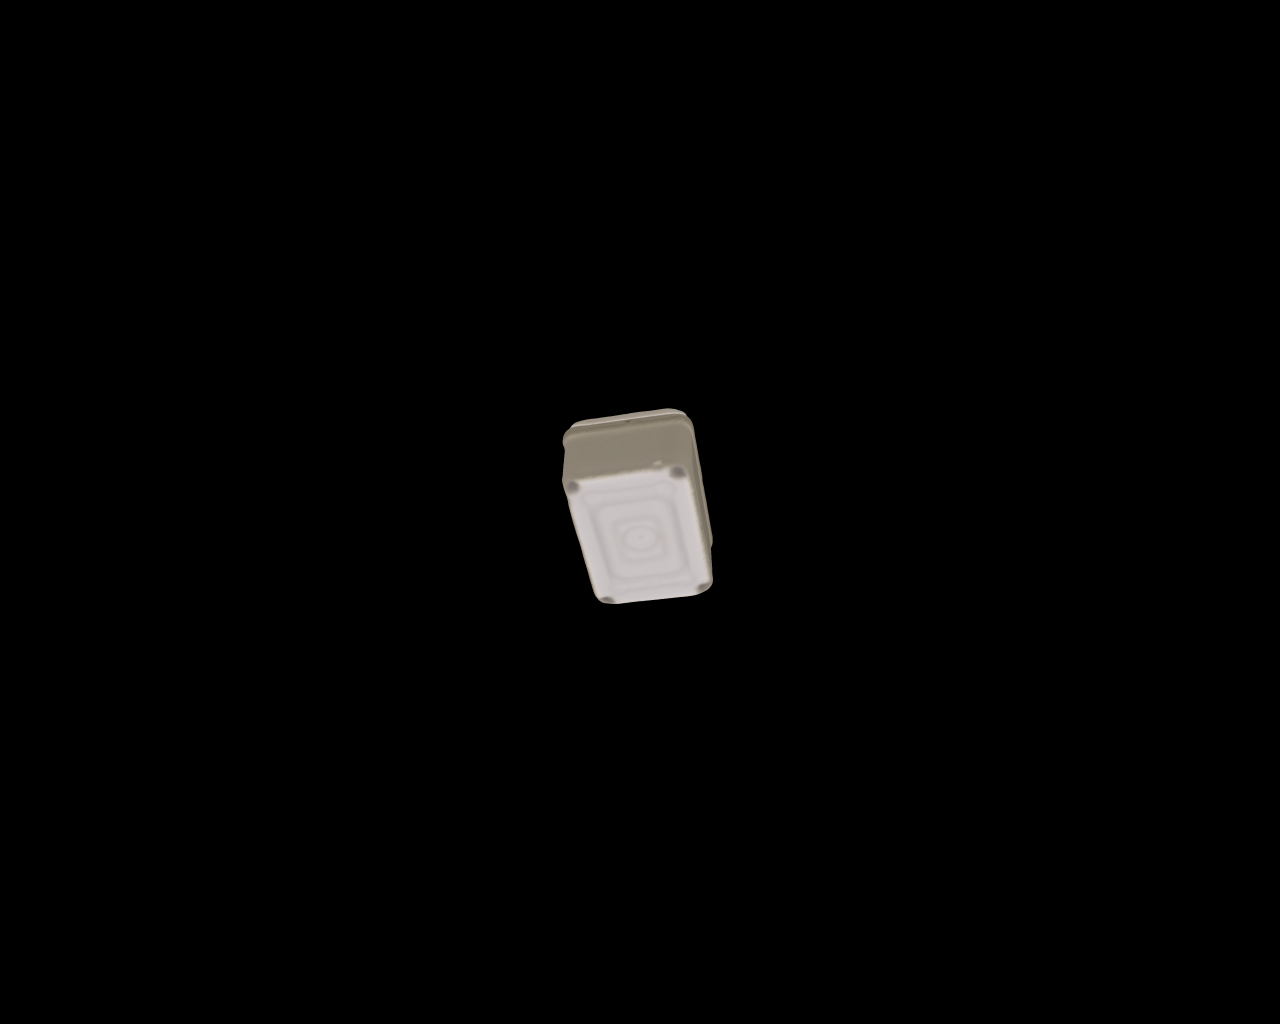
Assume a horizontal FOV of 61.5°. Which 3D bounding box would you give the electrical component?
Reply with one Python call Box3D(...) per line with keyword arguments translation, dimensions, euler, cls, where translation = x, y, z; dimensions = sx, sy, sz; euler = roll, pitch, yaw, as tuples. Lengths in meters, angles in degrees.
Box3D(translation=(0.001, -0.003, 0.650), dimensions=(0.078, 0.113, 0.057), euler=(-7, 43, 7), cls="electrical component")
